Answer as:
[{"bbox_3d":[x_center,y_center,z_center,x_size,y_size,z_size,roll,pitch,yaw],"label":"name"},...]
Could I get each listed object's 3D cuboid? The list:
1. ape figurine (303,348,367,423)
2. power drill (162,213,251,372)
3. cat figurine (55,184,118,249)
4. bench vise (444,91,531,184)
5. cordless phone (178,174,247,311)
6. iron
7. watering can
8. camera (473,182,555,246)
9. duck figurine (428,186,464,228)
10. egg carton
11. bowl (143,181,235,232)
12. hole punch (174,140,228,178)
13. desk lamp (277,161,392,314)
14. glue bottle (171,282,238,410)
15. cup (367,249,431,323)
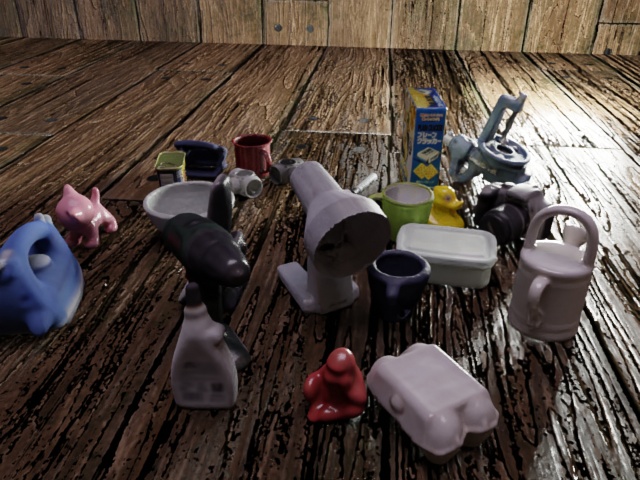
[{"bbox_3d":[0.022,0.167,0.678,0.077,0.092,0.076,22,36,33],"label":"ape figurine"},{"bbox_3d":[-0.139,0.068,0.734,0.076,0.208,0.228,-16,33,-27],"label":"power drill"},{"bbox_3d":[-0.428,-0.050,1.034,0.067,0.118,0.128,5,29,8],"label":"cat figurine"},{"bbox_3d":[0.365,-0.219,1.248,0.207,0.220,0.122,11,31,18],"label":"bench vise"},{"bbox_3d":[-0.165,0.002,0.875,0.094,0.185,0.147,2,29,3],"label":"cordless phone"},{"bbox_3d":[-0.428,0.034,0.857,0.118,0.141,0.258,-3,29,-6],"label":"iron"},{"bbox_3d":[0.334,0.035,0.817,0.100,0.194,0.173,8,30,13],"label":"watering can"},{"bbox_3d":[0.346,-0.053,1.071,0.137,0.101,0.142,-23,37,-36],"label":"camera"},{"bbox_3d":[0.231,-0.065,1.106,0.104,0.086,0.078,22,35,33],"label":"duck figurine"},{"bbox_3d":[0.127,0.186,0.670,0.107,0.069,0.149,-16,33,-27],"label":"egg carton"},{"bbox_3d":[-0.242,-0.047,1.075,0.167,0.075,0.167,1,29,0],"label":"bowl"},{"bbox_3d":[-0.278,-0.202,1.338,0.108,0.091,0.101,5,29,8],"label":"hole punch"},{"bbox_3d":[0.008,0.003,0.848,0.118,0.214,0.202,-13,32,-23],"label":"desk lamp"},{"bbox_3d":[-0.139,0.124,0.669,0.078,0.173,0.037,2,29,3],"label":"glue bottle"},{"bbox_3d":[0.110,0.081,0.832,0.091,0.095,0.118,7,30,11],"label":"cup"}]
